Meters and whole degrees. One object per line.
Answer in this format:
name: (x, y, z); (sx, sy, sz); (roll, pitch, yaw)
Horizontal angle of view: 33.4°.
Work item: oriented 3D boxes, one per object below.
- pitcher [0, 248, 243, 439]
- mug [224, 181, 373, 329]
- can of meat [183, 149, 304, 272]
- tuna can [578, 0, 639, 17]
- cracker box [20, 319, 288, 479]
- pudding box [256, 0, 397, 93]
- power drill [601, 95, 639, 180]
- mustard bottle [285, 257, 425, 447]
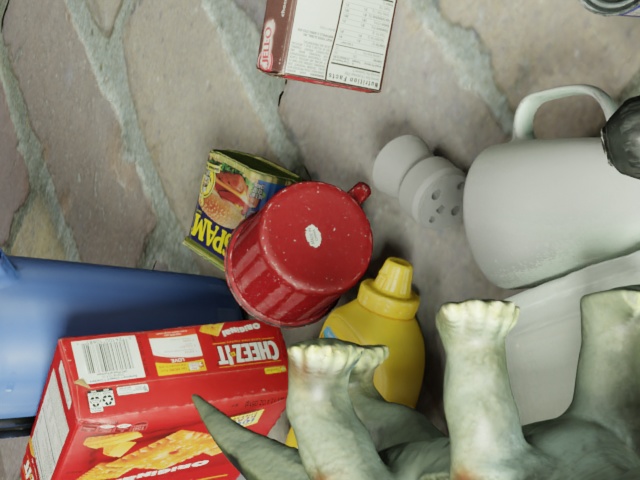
pitcher: (-0.192, 0.087, 0.872); (0.149, 0.242, 0.145); (-15, 74, 53)
mug: (-0.005, 0.001, 0.747); (0.093, 0.117, 0.082); (48, 156, 0)
can of meat: (-0.060, -0.022, 0.861); (0.102, 0.057, 0.084); (29, 107, 51)
tuna can: (0.168, -0.161, 0.564); (0.086, 0.033, 0.086); (11, 102, 63)
cracker box: (-0.129, 0.147, 0.814); (0.214, 0.164, 0.072); (-60, 42, 48)
pudding box: (0.009, -0.165, 0.751); (0.039, 0.089, 0.113); (23, 104, 51)
power drill: (0.213, 0.003, 0.422); (0.185, 0.057, 0.187); (-14, 69, 29)
mustard bottle: (0.027, 0.103, 0.724); (0.096, 0.058, 0.192); (42, 120, 57)
